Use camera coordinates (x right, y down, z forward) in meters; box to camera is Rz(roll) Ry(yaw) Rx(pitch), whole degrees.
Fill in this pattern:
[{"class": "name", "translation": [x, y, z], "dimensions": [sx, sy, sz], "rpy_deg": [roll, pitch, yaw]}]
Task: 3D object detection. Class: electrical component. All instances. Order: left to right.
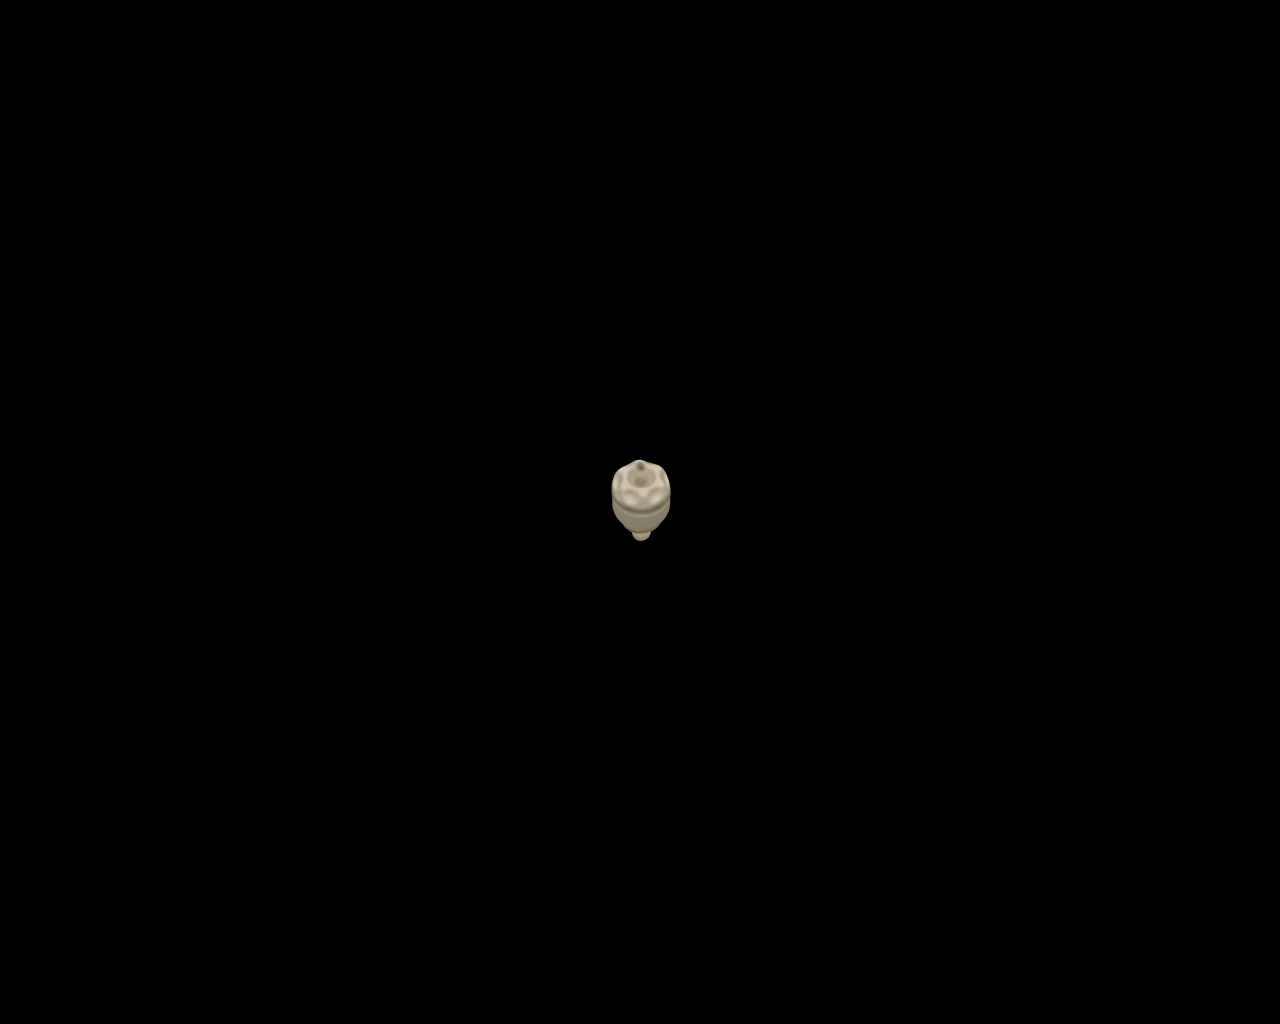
[{"class": "electrical component", "translation": [0.001, -0.003, 0.650], "dimensions": [0.035, 0.035, 0.061], "rpy_deg": [0, -37, 0]}]
